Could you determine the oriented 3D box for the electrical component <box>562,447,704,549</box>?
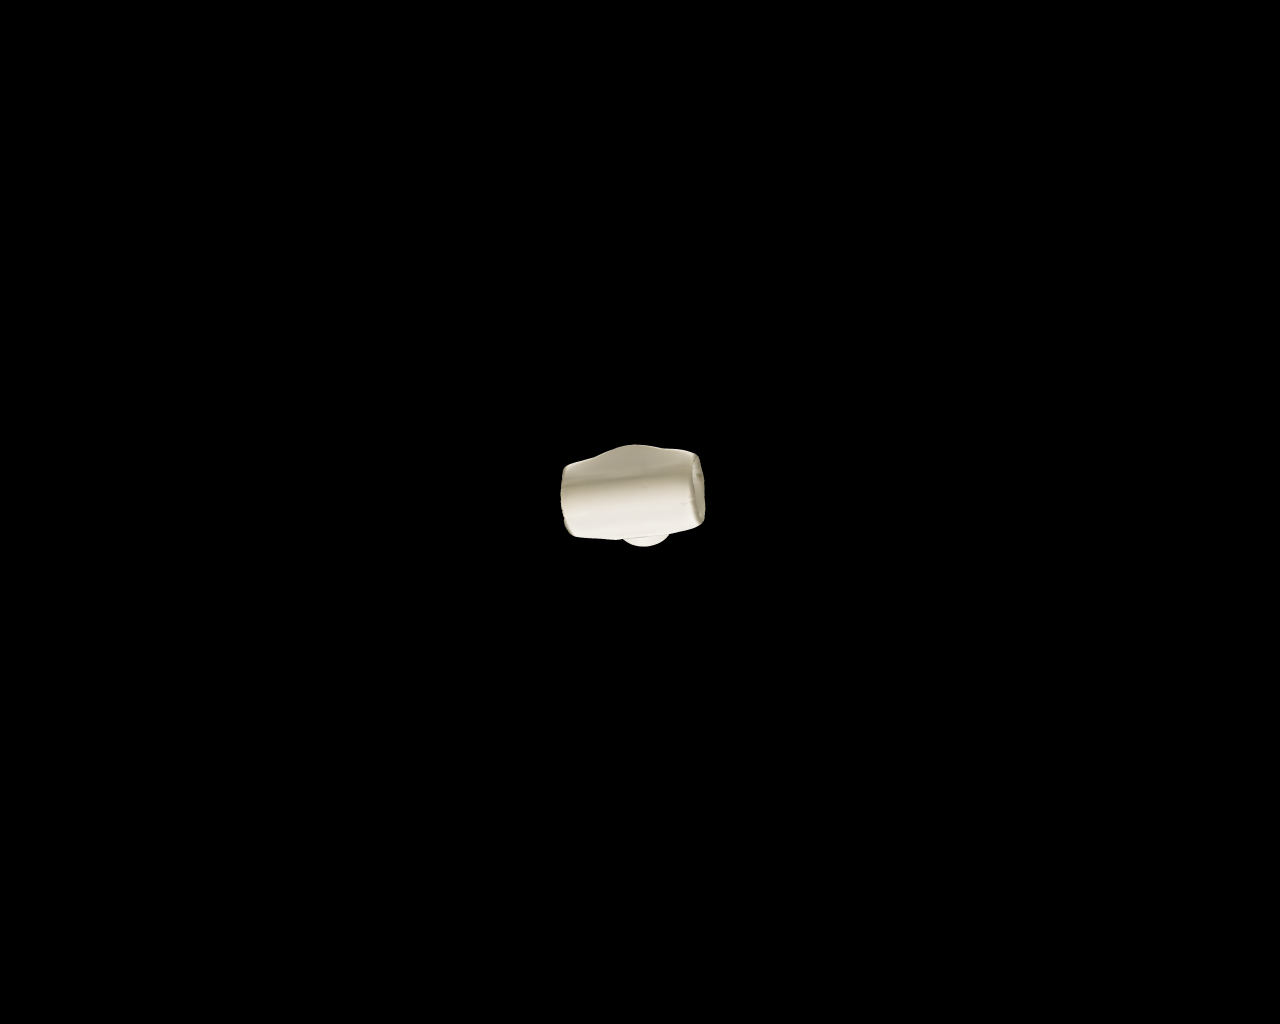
[{"bbox_3d":[0.001,-0.003,0.650,0.077,0.043,0.079,-6,-28,12],"label":"electrical component"}]
